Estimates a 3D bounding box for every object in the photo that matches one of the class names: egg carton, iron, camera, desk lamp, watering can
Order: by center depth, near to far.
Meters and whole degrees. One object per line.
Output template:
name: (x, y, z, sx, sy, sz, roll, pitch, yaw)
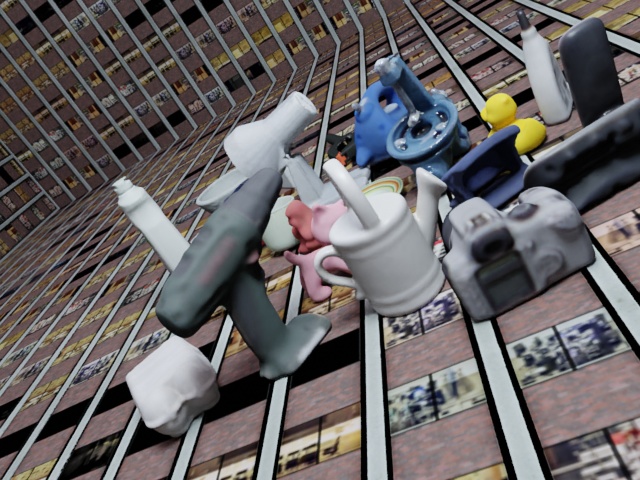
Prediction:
camera: (0.189, -0.008, 0.615, 0.143, 0.101, 0.136, -30, 23, 7)
watering can: (0.067, -0.018, 0.671, 0.173, 0.194, 0.100, -40, 24, -17)
egg carton: (-0.193, 0.190, 0.755, 0.107, 0.069, 0.150, -41, 24, -18)
desk lamp: (-0.043, -0.153, 1.065, 0.203, 0.214, 0.118, -25, 24, 18)
iron: (0.135, -0.255, 1.133, 0.118, 0.142, 0.258, -16, 28, 35)

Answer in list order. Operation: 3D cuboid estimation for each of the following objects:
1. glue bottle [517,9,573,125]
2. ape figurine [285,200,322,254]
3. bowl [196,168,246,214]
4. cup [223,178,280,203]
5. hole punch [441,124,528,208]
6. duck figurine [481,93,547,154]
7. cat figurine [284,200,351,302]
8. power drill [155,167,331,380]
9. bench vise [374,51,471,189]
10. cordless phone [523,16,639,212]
glue bottle: (0.328, -0.261, 0.850, 0.037, 0.173, 0.078, -14, 30, 38)
ape figurine: (-0.024, -0.025, 0.940, 0.076, 0.092, 0.077, -29, 23, 9)
bowl: (-0.208, -0.108, 1.371, 0.167, 0.075, 0.167, -27, 23, 13)
cup: (-0.128, -0.073, 1.170, 0.117, 0.095, 0.091, -30, 23, 7)
hole punch: (0.218, -0.100, 0.775, 0.109, 0.091, 0.101, -36, 23, -7)
duck figurine: (0.282, -0.178, 0.856, 0.077, 0.086, 0.104, -38, 23, -11)
cat figurine: (0.007, 0.003, 0.808, 0.128, 0.118, 0.067, -37, 23, -10)
power drill: (-0.078, 0.054, 0.698, 0.075, 0.209, 0.230, -3, 37, 50)
bench vise: (0.149, -0.200, 0.901, 0.121, 0.220, 0.207, -25, 24, 18)
cordless phone: (0.283, -0.139, 0.646, 0.147, 0.185, 0.094, -33, 23, 0)
